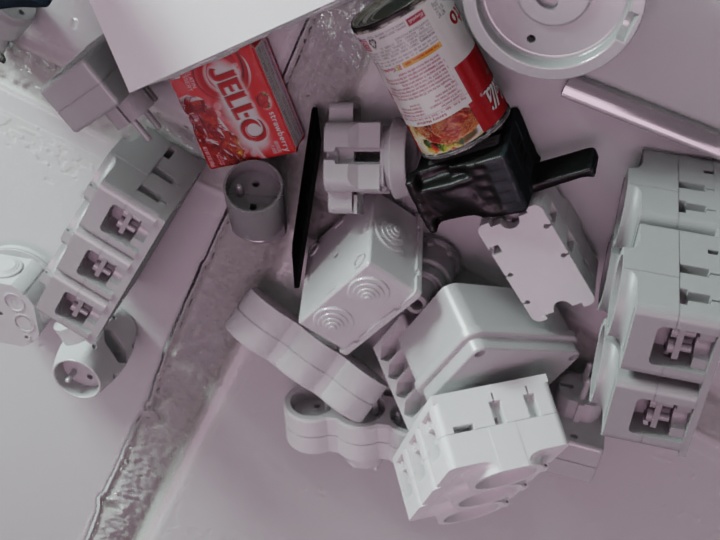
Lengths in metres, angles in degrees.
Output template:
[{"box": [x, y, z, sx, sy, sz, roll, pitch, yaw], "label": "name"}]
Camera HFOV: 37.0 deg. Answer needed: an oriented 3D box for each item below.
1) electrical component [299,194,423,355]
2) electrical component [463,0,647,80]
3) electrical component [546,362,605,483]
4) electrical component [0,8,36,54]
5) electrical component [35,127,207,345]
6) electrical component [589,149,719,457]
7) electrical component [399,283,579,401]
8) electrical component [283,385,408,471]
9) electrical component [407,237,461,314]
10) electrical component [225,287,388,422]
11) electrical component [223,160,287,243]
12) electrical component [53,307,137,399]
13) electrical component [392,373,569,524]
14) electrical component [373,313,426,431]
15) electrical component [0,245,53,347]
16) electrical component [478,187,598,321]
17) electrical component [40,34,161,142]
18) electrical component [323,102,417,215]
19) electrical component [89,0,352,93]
[{"box": [0.000, 0.000, 0.798, 0.048, 0.099, 0.100, 32, 128, -24], "label": "electrical component"}, {"box": [0.121, -0.178, 0.658, 0.108, 0.060, 0.108, 8, 126, 11], "label": "electrical component"}, {"box": [0.168, 0.105, 0.833, 0.047, 0.083, 0.075, 14, 127, 6], "label": "electrical component"}, {"box": [-0.267, -0.180, 0.779, 0.045, 0.045, 0.055, 43, 124, -16], "label": "electrical component"}, {"box": [-0.191, -0.028, 0.837, 0.062, 0.089, 0.150, 32, 127, -8], "label": "electrical component"}, {"box": [0.192, 0.013, 0.695, 0.060, 0.186, 0.105, 11, 127, 9], "label": "electrical component"}, {"box": [0.097, 0.058, 0.802, 0.113, 0.057, 0.078, 5, 138, -36], "label": "electrical component"}, {"box": [0.003, 0.146, 0.929, 0.138, 0.052, 0.073, 6, 126, 12], "label": "electrical component"}, {"box": [0.048, 0.008, 0.812, 0.048, 0.062, 0.048, 8, 126, 11], "label": "electrical component"}, {"box": [-0.033, 0.055, 0.876, 0.138, 0.052, 0.073, 36, 93, -6], "label": "electrical component"}, {"box": [-0.078, -0.045, 0.814, 0.043, 0.043, 0.081, 15, 158, 5], "label": "electrical component"}, {"box": [-0.235, 0.055, 0.918, 0.043, 0.077, 0.079, -14, 120, 24], "label": "electrical component"}, {"box": [0.087, 0.141, 0.807, 0.089, 0.061, 0.150, -9, 156, -14], "label": "electrical component"}, {"box": [0.065, 0.082, 0.859, 0.076, 0.083, 0.047, 5, 138, -37], "label": "electrical component"}, {"box": [-0.299, 0.023, 0.930, 0.080, 0.051, 0.080, 8, 126, 11], "label": "electrical component"}, {"box": [0.130, -0.019, 0.773, 0.050, 0.055, 0.089, -22, 116, 28], "label": "electrical component"}, {"box": [-0.170, -0.126, 0.766, 0.047, 0.083, 0.075, -25, 114, 30], "label": "electrical component"}, {"box": [0.008, -0.079, 0.760, 0.057, 0.058, 0.078, 1, 92, 13], "label": "electrical component"}, {"box": [-0.081, -0.199, 0.684, 0.186, 0.060, 0.105, -17, 101, 26], "label": "electrical component"}]
